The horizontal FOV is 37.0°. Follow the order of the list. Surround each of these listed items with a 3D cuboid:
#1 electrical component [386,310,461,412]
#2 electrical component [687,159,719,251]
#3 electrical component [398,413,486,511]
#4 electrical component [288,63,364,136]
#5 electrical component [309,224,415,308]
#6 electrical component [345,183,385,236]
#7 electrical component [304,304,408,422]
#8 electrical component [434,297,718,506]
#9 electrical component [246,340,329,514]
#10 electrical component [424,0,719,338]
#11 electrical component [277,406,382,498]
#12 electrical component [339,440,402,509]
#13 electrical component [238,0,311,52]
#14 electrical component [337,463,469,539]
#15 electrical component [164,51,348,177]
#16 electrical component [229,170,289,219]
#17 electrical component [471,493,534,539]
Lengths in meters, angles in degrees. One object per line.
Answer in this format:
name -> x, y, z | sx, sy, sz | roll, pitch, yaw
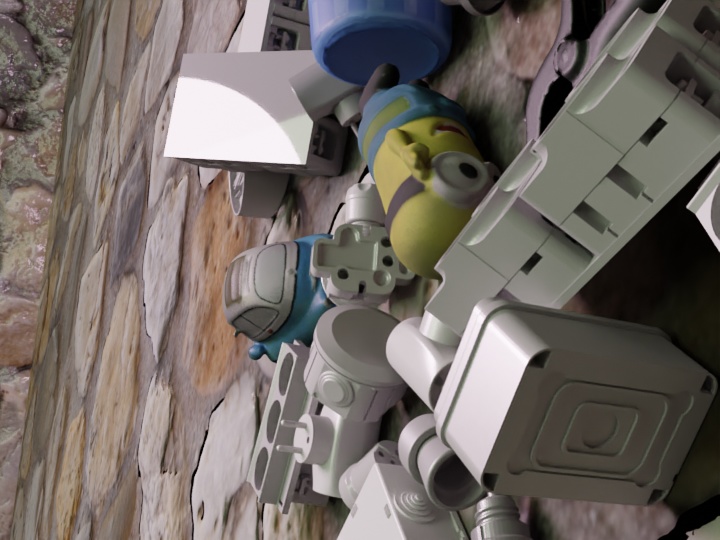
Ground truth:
electrical component -> 0.056, 0.048, 0.710 | 0.077, 0.044, 0.079 | -137, 61, -63
electrical component -> 0.194, -0.050, 0.416 | 0.121, 0.063, 0.078 | -61, 29, 35
electrical component -> 0.053, 0.121, 0.684 | 0.055, 0.045, 0.045 | -140, 64, -65
electrical component -> -0.010, -0.151, 0.934 | 0.079, 0.077, 0.043 | 59, -176, 3
electrical component -> 0.000, 0.000, 0.833 | 0.057, 0.078, 0.058 | 111, 164, -71
electrical component -> 0.005, -0.038, 0.882 | 0.035, 0.035, 0.061 | 156, 120, -62
electrical component -> 0.001, 0.067, 0.786 | 0.080, 0.080, 0.051 | -106, 30, -48
electrical component -> 0.101, 0.063, 0.515 | 0.057, 0.113, 0.078 | 50, 125, 58
electrical component -> -0.044, 0.127, 0.876 | 0.079, 0.063, 0.121 | -145, 69, -68
electrical component -> 0.111, -0.046, 0.545 | 0.105, 0.060, 0.186 | -51, -2, -45
electrical component -> -0.024, 0.129, 0.813 | 0.043, 0.079, 0.077 | 179, 101, -66
electrical component -> 0.013, 0.149, 0.771 | 0.046, 0.040, 0.040 | -52, 34, 36
electrical component -> -0.089, -0.234, 1.153 | 0.089, 0.062, 0.150 | -178, 99, -67
electrical component -> 0.025, 0.187, 0.711 | 0.099, 0.048, 0.099 | -115, 42, -54
electrical component -> -0.095, -0.150, 1.040 | 0.186, 0.060, 0.105 | 7, 85, 37
electrical component -> -0.114, -0.105, 1.146 | 0.099, 0.064, 0.099 | -168, 90, -67
electrical component -> 0.081, 0.158, 0.608 | 0.040, 0.040, 0.078 | 129, 145, -47
